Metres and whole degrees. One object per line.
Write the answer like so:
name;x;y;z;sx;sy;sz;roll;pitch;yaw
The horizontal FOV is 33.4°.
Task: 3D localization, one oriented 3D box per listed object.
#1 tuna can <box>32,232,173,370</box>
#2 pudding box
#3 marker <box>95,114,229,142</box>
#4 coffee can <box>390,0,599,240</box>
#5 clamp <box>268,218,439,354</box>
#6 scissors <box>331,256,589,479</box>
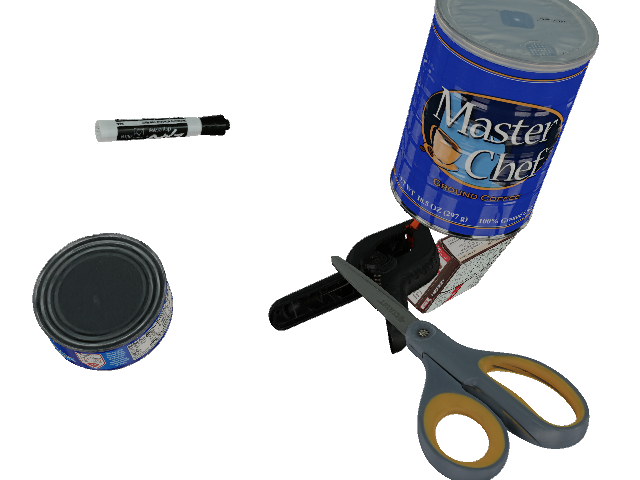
tuna can;-0.139;0.040;0.690;0.086;0.086;0.034;0;-31;4
pudding box;0.150;0.024;1.153;0.113;0.039;0.090;-25;-25;-45
marker;-0.138;-0.100;0.946;0.120;0.020;0.020;-6;3;-25
coffee can;0.110;-0.085;0.698;0.102;0.140;0.103;7;41;-6
clamp;0.053;0.035;0.860;0.120;0.039;0.171;20;43;34
scissors;0.051;0.069;0.593;0.202;0.016;0.096;26;49;36
